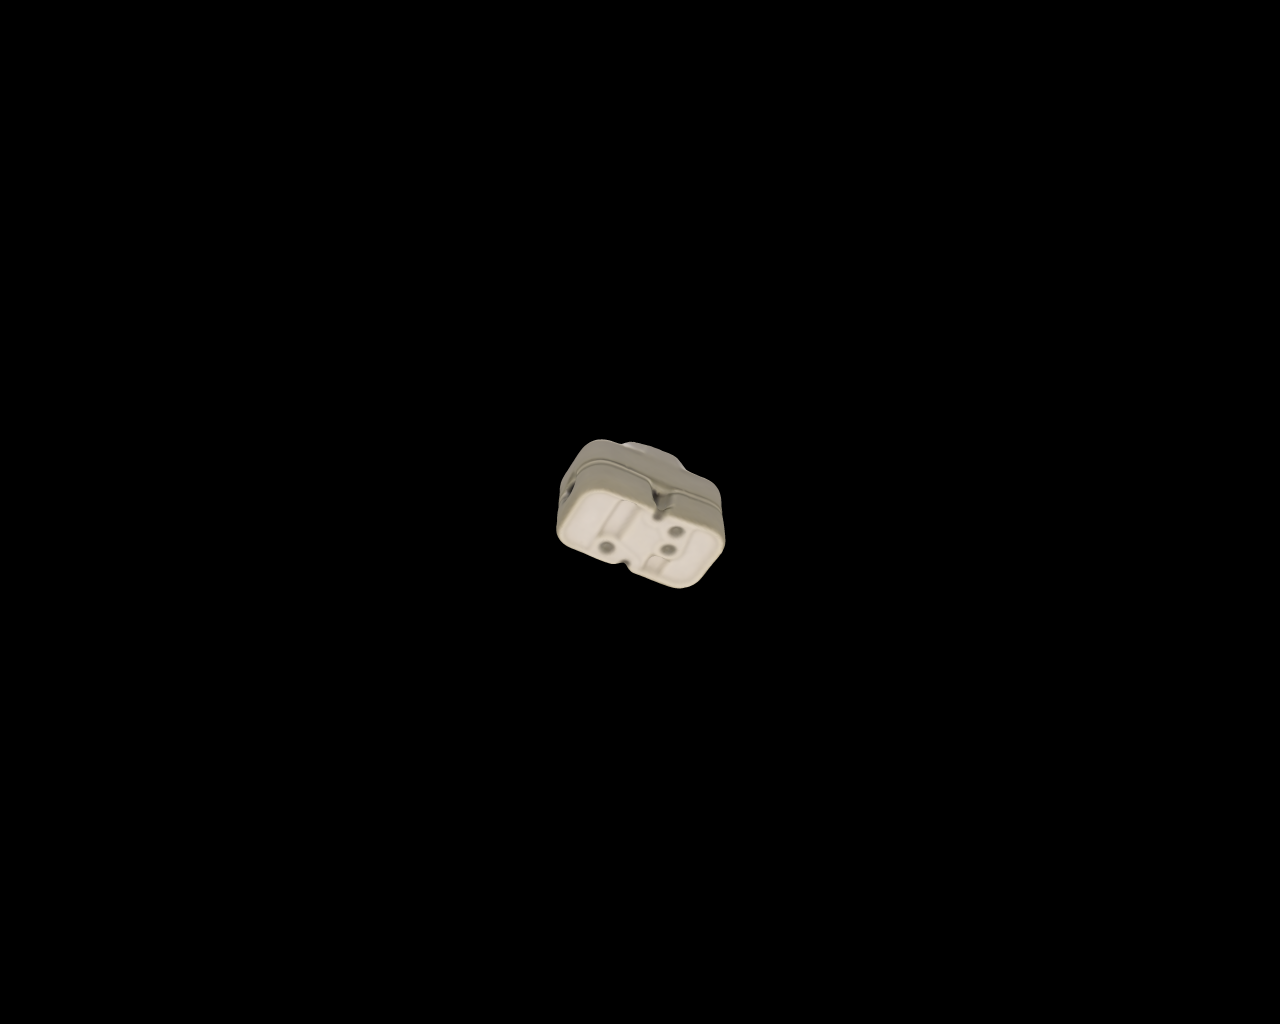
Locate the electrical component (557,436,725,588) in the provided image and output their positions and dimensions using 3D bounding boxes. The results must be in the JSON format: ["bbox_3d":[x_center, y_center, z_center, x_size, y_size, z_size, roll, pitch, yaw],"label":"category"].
[{"bbox_3d":[0.001,-0.003,0.650,0.095,0.053,0.059,22,38,-18],"label":"electrical component"}]
